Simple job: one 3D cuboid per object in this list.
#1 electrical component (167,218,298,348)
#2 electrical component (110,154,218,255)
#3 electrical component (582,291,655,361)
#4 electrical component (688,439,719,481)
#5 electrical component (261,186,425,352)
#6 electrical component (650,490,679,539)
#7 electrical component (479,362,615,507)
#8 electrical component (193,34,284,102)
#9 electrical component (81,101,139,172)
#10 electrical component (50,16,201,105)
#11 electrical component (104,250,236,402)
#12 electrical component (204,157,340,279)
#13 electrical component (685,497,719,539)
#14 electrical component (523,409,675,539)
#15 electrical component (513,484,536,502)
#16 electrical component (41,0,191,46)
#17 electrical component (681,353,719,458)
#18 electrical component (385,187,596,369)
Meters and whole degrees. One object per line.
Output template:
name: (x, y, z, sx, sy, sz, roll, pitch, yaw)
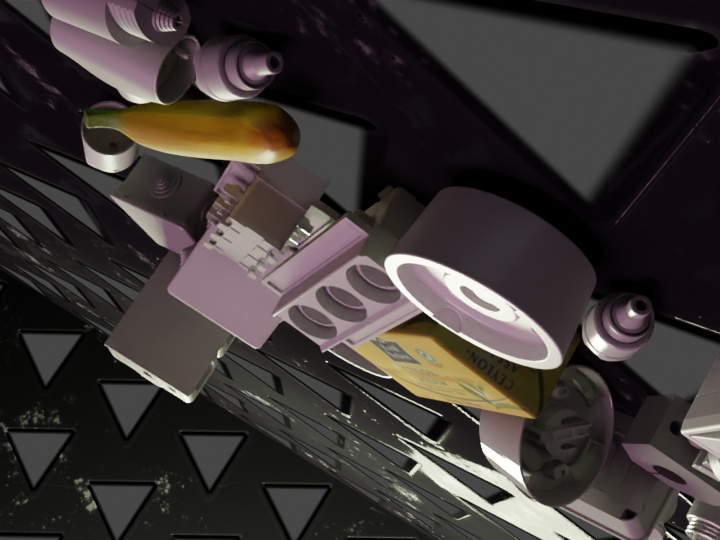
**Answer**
electrical component: (-0.090, -0.001, 0.856, 0.100, 0.099, 0.048, 34, -160, -10)
electrical component: (-0.150, -0.048, 0.918, 0.100, 0.048, 0.099, 24, 163, 30)
electrical component: (0.143, 0.028, 0.583, 0.035, 0.035, 0.061, 31, 163, 6)
electrical component: (0.234, 0.113, 0.653, 0.066, 0.048, 0.055, 29, 173, 14)
electrical component: (0.000, 0.000, 0.681, 0.079, 0.063, 0.121, 37, 147, -13)
electrical component: (0.225, 0.187, 0.900, 0.080, 0.051, 0.080, 30, 165, 9)
electrical component: (0.134, 0.110, 0.750, 0.099, 0.099, 0.064, 40, 170, -26)
electrical component: (-0.061, -0.107, 0.568, 0.035, 0.035, 0.061, 42, 160, -32)
electrical component: (-0.198, -0.101, 0.854, 0.043, 0.043, 0.081, 34, 166, -5)
electrical component: (-0.134, -0.125, 0.642, 0.077, 0.043, 0.079, 28, 165, 15)
electrical component: (-0.153, 0.035, 0.992, 0.089, 0.150, 0.061, 32, 164, 2)
electrical component: (-0.068, -0.037, 0.754, 0.079, 0.063, 0.121, 35, 165, -8)
electrical component: (0.269, 0.197, 0.819, 0.048, 0.062, 0.048, 30, 165, 9)
electrical component: (0.178, 0.147, 0.815, 0.113, 0.078, 0.057, 23, 160, 34)
electrical component: (0.160, 0.161, 0.922, 0.044, 0.065, 0.044, 48, 165, 17)
electrical component: (-0.126, -0.142, 0.569, 0.081, 0.043, 0.043, 25, 164, 27)
electrical component: (0.212, 0.078, 0.551, 0.062, 0.061, 0.096, 33, 166, 0)
electrical component: (0.075, -0.001, 0.578, 0.108, 0.060, 0.108, 30, 165, 9)
